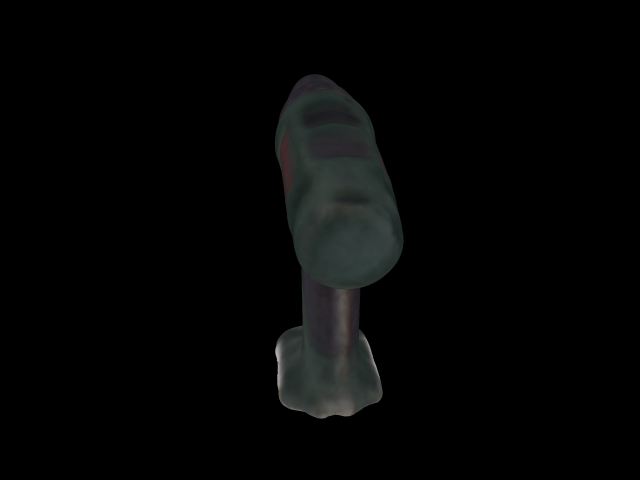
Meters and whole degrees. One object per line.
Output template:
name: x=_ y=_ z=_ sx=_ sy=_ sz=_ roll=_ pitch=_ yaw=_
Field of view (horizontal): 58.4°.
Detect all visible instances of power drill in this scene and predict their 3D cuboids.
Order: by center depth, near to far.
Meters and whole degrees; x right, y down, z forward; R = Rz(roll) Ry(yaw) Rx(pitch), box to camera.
power drill: x=0.004 y=0.001 z=0.400 sx=0.075 sy=0.208 sz=0.229 roll=-3 pitch=22 yaw=-6
